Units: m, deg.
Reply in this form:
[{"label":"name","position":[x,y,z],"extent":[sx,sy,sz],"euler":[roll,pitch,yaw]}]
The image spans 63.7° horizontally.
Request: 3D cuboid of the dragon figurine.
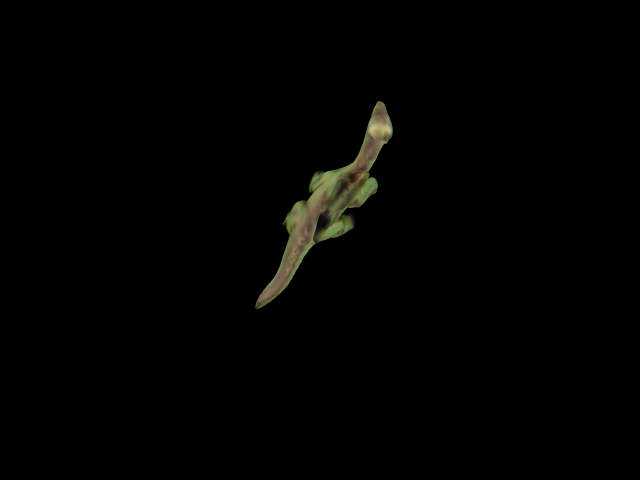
[{"label":"dragon figurine","position":[0.003,-0.043,0.850],"extent":[0.122,0.411,0.242],"euler":[32,-3,1]}]
